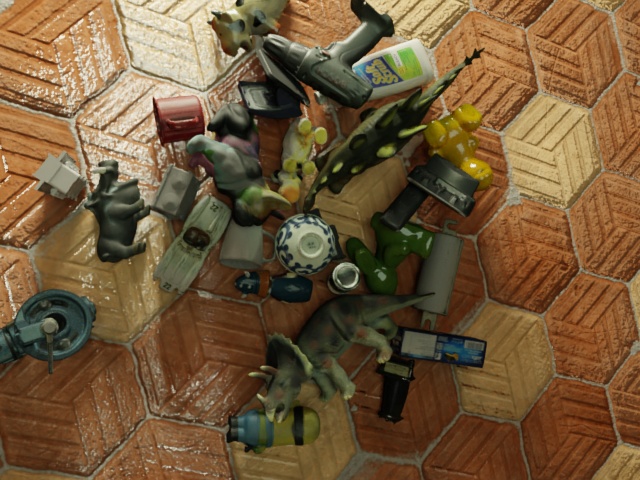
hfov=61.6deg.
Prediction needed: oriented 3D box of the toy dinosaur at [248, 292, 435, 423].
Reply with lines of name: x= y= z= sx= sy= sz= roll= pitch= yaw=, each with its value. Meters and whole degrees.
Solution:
toy dinosaur: x=0.034 y=0.189 z=1.068 sx=0.405 sy=0.131 sz=0.192 roll=-45 pitch=101 yaw=-14

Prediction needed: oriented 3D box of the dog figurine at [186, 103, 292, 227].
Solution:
dog figurine: x=-0.134 y=-0.131 z=1.019 sx=0.219 sy=0.108 sz=0.191 roll=38 pitch=67 yaw=-3

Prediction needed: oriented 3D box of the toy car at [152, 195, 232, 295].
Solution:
toy car: x=-0.244 y=0.009 z=1.031 sx=0.073 sy=0.056 sz=0.201 roll=33 pitch=81 yaw=-12

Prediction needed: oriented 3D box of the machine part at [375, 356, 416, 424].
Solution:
machine part: x=0.156 y=0.312 z=1.130 sx=0.084 sy=0.039 sz=0.138 roll=6 pitch=93 yaw=15

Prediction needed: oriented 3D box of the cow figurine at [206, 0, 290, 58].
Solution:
cow figurine: x=-0.136 y=-0.448 z=1.055 sx=0.127 sy=0.085 sz=0.195 roll=29 pitch=85 yaw=-19

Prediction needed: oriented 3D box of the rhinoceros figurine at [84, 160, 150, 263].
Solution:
rhinoceros figurine: x=-0.376 y=-0.053 z=0.995 sx=0.112 sy=0.073 sz=0.190 roll=-1 pitch=91 yaw=-4

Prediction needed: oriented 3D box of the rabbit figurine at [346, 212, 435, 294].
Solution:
rabbit figurine: x=0.137 y=0.038 z=1.103 sx=0.159 sy=0.121 sz=0.170 roll=16 pitch=100 yaw=-19

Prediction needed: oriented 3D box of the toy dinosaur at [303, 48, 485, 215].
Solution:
toy dinosaur: x=0.135 y=-0.216 z=1.064 sx=0.471 sy=0.199 sz=0.105 roll=-46 pitch=103 yaw=-10

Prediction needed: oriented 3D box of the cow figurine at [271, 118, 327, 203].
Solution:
cow figurine: x=-0.054 y=-0.160 z=1.074 sx=0.068 sy=0.098 sz=0.167 roll=17 pitch=100 yaw=-29

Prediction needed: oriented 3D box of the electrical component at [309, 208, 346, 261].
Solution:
electrical component: x=-0.002 y=-0.003 z=1.099 sx=0.075 sy=0.048 sz=0.119 roll=-26 pitch=95 yaw=-13

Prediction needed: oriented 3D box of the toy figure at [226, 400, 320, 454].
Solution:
toy figure: x=-0.089 y=0.368 z=1.048 sx=0.180 sy=0.089 sz=0.082 roll=4 pitch=96 yaw=-17

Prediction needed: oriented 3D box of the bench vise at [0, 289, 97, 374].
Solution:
bench vise: x=-0.477 y=0.153 z=0.885 sx=0.223 sy=0.241 sz=0.128 roll=-12 pitch=89 yaw=-31

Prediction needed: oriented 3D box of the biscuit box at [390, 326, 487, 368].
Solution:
biscuit box: x=0.255 y=0.229 z=1.155 sx=0.203 sy=0.063 sz=0.059 roll=11 pitch=86 yaw=-15

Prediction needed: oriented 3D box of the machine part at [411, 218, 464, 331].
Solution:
machine part: x=0.252 y=0.072 z=1.150 sx=0.079 sy=0.079 sz=0.243 roll=15 pitch=86 yaw=-14

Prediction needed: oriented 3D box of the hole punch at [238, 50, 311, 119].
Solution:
hole punch: x=-0.091 y=-0.288 z=1.046 sx=0.115 sy=0.142 sz=0.092 roll=22 pitch=119 yaw=-40

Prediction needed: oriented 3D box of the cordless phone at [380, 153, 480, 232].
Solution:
cordless phone: x=0.216 y=-0.067 z=1.061 sx=0.147 sy=0.088 sz=0.184 roll=36 pitch=63 yaw=12

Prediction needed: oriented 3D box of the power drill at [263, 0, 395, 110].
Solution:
power drill: x=0.033 y=-0.383 z=1.049 sx=0.232 sy=0.086 sz=0.207 roll=38 pitch=77 yaw=-5

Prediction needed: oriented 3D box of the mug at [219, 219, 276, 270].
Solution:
mug: x=-0.137 y=-0.001 z=1.049 sx=0.109 sy=0.081 sz=0.107 roll=7 pitch=76 yaw=-13

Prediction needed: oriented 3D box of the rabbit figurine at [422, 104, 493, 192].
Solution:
rabbit figurine: x=0.289 y=-0.167 z=1.124 sx=0.122 sy=0.162 sz=0.173 roll=-30 pitch=75 yaw=-15

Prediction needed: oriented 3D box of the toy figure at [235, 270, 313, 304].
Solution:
toy figure: x=-0.093 y=0.092 z=1.070 sx=0.154 sy=0.058 sz=0.064 roll=10 pitch=81 yaw=-10
